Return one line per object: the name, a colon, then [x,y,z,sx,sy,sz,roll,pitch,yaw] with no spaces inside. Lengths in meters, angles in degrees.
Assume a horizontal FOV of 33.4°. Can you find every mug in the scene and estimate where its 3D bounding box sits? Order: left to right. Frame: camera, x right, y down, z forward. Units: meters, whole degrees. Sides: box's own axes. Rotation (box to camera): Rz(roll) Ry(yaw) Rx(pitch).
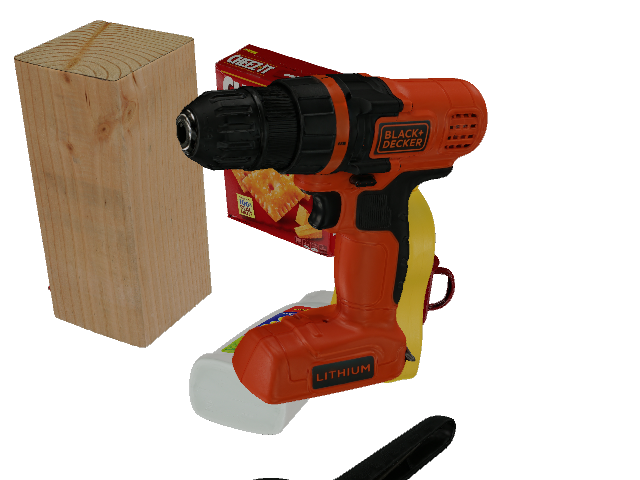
mug: [0.102,0.056,1.271,0.117,0.081,0.093,1,23,-9]

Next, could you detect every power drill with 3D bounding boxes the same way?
power drill: [0.000,-0.002,0.594,0.184,0.188,0.057,-6,31,-29]

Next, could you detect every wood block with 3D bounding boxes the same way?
wood block: [-0.144,-0.040,0.766,0.090,0.206,0.090,16,34,26]

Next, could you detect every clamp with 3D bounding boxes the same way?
clamp: [0.003,0.170,0.647,0.210,0.036,0.164,-5,29,4]

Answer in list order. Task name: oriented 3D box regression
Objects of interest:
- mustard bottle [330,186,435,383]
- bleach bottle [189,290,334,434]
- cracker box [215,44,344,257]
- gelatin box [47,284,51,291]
mustard bottle: [0.053,0.014,0.886,0.058,0.192,0.096,-5,21,-33]
bleach bottle: [-0.031,0.105,1.075,0.103,0.068,0.250,13,22,18]
cracker box: [-0.037,-0.102,1.248,0.164,0.214,0.072,22,42,30]
gelatin box: [-0.223,0.028,1.086,0.073,0.089,0.030,33,-11,-38]
